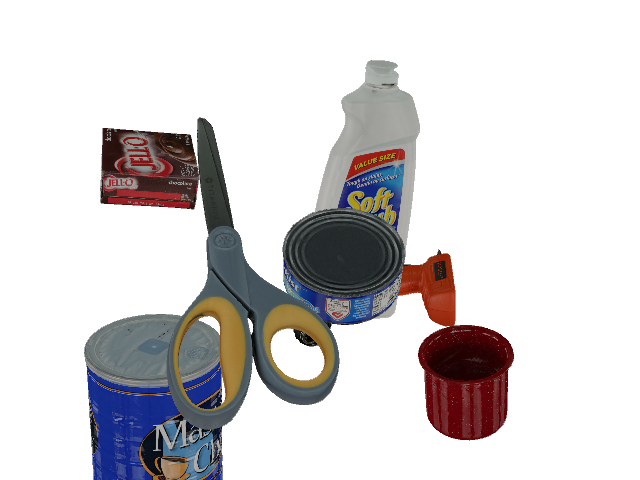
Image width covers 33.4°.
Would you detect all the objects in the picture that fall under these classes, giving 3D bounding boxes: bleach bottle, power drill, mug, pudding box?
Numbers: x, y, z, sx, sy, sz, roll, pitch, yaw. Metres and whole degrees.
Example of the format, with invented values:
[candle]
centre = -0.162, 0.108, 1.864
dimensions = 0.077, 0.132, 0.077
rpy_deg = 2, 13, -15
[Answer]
[bleach bottle]
centre = 0.039, -0.049, 1.036
dimensions = 0.102, 0.251, 0.068
rpy_deg = 3, 23, -5
[power drill]
centre = 0.062, 0.064, 1.241
dimensions = 0.187, 0.057, 0.184
rpy_deg = 0, 28, 4
[mug]
centre = 0.150, 0.138, 1.073
dimensions = 0.093, 0.081, 0.117
rpy_deg = 8, 35, 22
[pudding box]
centre = -0.168, -0.071, 1.034
dimensions = 0.090, 0.039, 0.113
rpy_deg = 4, 24, -13

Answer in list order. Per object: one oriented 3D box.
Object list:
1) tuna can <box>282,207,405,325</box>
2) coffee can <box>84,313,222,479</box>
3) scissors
[tuna can]
centre = 0.016, 0.018, 0.754
dimensions = 0.086, 0.086, 0.034
rpy_deg = 1, -45, -1
[coffee can]
centre = -0.126, 0.142, 0.823
dimensions = 0.103, 0.140, 0.103
rpy_deg = 2, 23, -1
[scissors]
centre = -0.034, 0.012, 0.577
dimensions = 0.096, 0.201, 0.016
rpy_deg = 8, -38, -3
